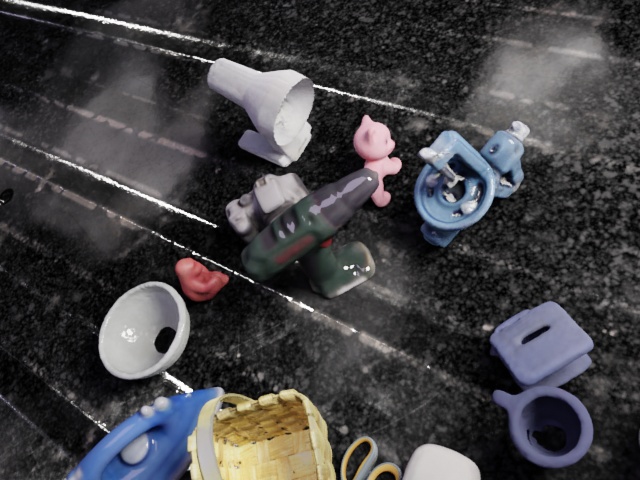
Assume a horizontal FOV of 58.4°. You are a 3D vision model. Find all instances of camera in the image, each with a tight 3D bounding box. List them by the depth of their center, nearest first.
[{"bbox_3d":[-0.078,-0.032,0.967,0.143,0.101,0.136,-29,57,6],"label":"camera"}]

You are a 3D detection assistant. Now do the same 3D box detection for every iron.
[{"bbox_3d":[-0.268,0.301,0.850,0.258,0.142,0.118,-46,57,-5],"label":"iron"}]

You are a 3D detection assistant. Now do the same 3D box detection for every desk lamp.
[{"bbox_3d":[-0.094,-0.223,1.004,0.202,0.214,0.118,25,76,31],"label":"desk lamp"}]

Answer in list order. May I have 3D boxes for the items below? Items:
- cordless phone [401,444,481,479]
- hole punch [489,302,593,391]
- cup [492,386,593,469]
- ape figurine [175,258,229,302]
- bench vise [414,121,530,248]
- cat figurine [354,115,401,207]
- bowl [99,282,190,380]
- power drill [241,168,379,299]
[{"bbox_3d":[0.120,0.310,0.661,0.093,0.185,0.148,9,68,26],"label":"cordless phone"},{"bbox_3d":[0.281,0.136,0.740,0.108,0.091,0.101,-32,57,4],"label":"hole punch"},{"bbox_3d":[0.266,0.226,0.698,0.117,0.095,0.092,26,77,31],"label":"cup"},{"bbox_3d":[-0.212,0.061,0.980,0.076,0.092,0.077,-38,57,1],"label":"ape figurine"},{"bbox_3d":[0.205,-0.111,0.821,0.121,0.220,0.207,24,75,30],"label":"bench vise"},{"bbox_3d":[0.085,-0.137,0.944,0.067,0.118,0.128,8,68,26],"label":"cat figurine"},{"bbox_3d":[-0.282,0.161,0.968,0.167,0.075,0.167,-9,61,18],"label":"bowl"},{"bbox_3d":[0.008,0.003,0.850,0.229,0.209,0.075,-30,57,6],"label":"power drill"}]
